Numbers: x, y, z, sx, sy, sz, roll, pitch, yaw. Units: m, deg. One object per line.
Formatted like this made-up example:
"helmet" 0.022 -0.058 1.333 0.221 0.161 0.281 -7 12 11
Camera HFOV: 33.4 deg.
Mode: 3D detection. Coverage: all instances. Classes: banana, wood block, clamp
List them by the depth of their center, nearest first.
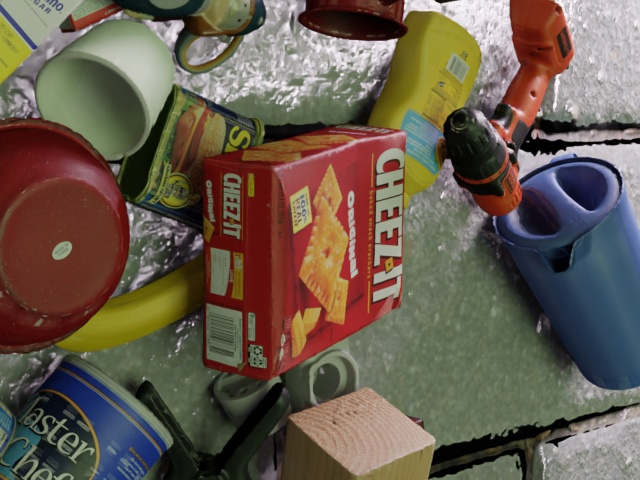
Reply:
"banana" -0.134 0.046 0.818 0.197 0.037 0.070 -18 149 -37
"clamp" -0.080 0.184 0.864 0.120 0.039 0.171 -4 115 -1
"wood block" 0.022 0.243 0.908 0.090 0.090 0.206 -14 124 -37

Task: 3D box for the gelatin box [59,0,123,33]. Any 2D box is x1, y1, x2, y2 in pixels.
"gelatin box" -0.169 -0.205 0.773 0.073 0.030 0.089 -33 116 -29

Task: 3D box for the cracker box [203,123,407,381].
"cracker box" -0.006 0.001 0.855 0.213 0.072 0.164 -21 117 -56

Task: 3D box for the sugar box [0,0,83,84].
"sugar box" -0.232 -0.120 0.694 0.176 0.094 0.048 -50 123 -22

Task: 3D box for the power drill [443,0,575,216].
"power drill" 0.176 -0.133 1.007 0.187 0.057 0.184 -65 155 -11

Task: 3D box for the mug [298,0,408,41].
"mug" 0.039 -0.218 0.884 0.093 0.117 0.081 9 86 -32

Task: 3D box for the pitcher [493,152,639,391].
"pitcher" 0.286 0.035 1.116 0.149 0.145 0.242 -41 124 -13

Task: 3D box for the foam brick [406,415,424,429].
"foam brick" 0.051 0.186 0.972 0.051 0.078 0.053 -16 106 -38

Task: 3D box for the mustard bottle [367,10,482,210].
"mustard bottle" 0.084 -0.104 0.969 0.096 0.058 0.191 30 77 -51

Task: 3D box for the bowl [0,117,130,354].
"bowl" -0.183 0.001 0.704 0.161 0.055 0.162 -9 103 -41

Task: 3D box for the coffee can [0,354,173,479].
"coffee can" -0.188 0.167 0.763 0.140 0.103 0.102 -51 123 -22

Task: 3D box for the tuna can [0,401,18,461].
"tuna can" -0.250 0.137 0.721 0.086 0.086 0.033 -46 120 -24

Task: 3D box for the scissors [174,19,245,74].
"scissors" -0.059 -0.223 0.836 0.096 0.016 0.202 37 89 -27

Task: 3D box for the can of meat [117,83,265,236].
"can of meat" -0.102 -0.063 0.830 0.083 0.058 0.102 22 82 -36
